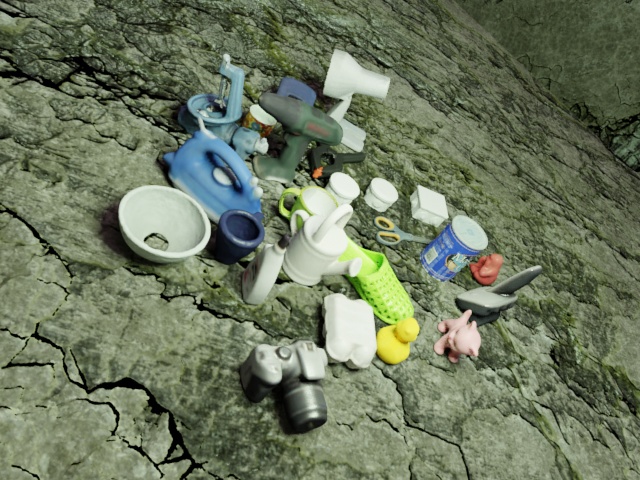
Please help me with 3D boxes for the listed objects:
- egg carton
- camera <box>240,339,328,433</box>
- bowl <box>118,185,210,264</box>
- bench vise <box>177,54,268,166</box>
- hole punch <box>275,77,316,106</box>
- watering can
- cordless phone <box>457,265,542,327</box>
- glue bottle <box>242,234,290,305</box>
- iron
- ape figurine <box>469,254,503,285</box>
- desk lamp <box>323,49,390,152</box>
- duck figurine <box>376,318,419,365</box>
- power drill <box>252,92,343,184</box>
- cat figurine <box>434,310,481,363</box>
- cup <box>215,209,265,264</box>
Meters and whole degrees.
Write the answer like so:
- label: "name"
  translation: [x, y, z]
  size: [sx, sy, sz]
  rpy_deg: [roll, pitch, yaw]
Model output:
- label: "egg carton"
  translation: [0.054, 0.177, 1.117]
  size: [0.107, 0.069, 0.150]
  rpy_deg: [18, 44, -22]
- label: "camera"
  translation: [-0.043, 0.244, 0.959]
  size: [0.144, 0.100, 0.136]
  rpy_deg: [6, 49, -32]
- label: "bowl"
  translation: [-0.290, -0.016, 1.043]
  size: [0.168, 0.074, 0.167]
  rpy_deg: [20, 43, -20]
- label: "bench vise"
  translation: [-0.191, -0.285, 1.255]
  size: [0.208, 0.219, 0.121]
  rpy_deg: [25, 42, -15]
- label: "hole punch"
  translation: [-0.070, -0.361, 1.514]
  size: [0.109, 0.091, 0.101]
  rpy_deg: [23, 42, -17]
- label: "watering can"
  translation: [0.012, 0.003, 1.152]
  size: [0.173, 0.193, 0.101]
  rpy_deg: [34, 40, -4]
- label: "cordless phone"
  translation: [0.428, 0.116, 1.357]
  size: [0.148, 0.185, 0.094]
  rpy_deg: [-13, 61, -43]
- label: "glue bottle"
  translation: [-0.096, 0.044, 1.052]
  size: [0.037, 0.173, 0.078]
  rpy_deg: [11, 47, -28]
- label: "iron"
  translation: [-0.190, -0.124, 1.165]
  size: [0.258, 0.141, 0.119]
  rpy_deg: [43, 40, 6]
- label: "ape figurine"
  translation: [0.435, 0.069, 1.479]
  size: [0.076, 0.092, 0.078]
  rpy_deg: [48, 41, 12]
- label: "desk lamp"
  translation: [0.080, -0.383, 1.550]
  size: [0.203, 0.213, 0.118]
  rpy_deg: [28, 41, -12]
- label: "duck figurine"
  translation: [0.164, 0.198, 1.165]
  size: [0.077, 0.086, 0.105]
  rpy_deg: [42, 40, 5]
- label: "power drill"
  translation: [-0.070, -0.228, 1.298]
  size: [0.230, 0.208, 0.075]
  rpy_deg: [5, 50, -33]
- label: "cat figurine"
  translation: [0.308, 0.205, 1.238]
  size: [0.067, 0.117, 0.128]
  rpy_deg: [32, 40, -7]
- label: "cup"
  translation: [-0.158, -0.005, 1.112]
  size: [0.091, 0.095, 0.118]
  rpy_deg: [40, 40, 3]
